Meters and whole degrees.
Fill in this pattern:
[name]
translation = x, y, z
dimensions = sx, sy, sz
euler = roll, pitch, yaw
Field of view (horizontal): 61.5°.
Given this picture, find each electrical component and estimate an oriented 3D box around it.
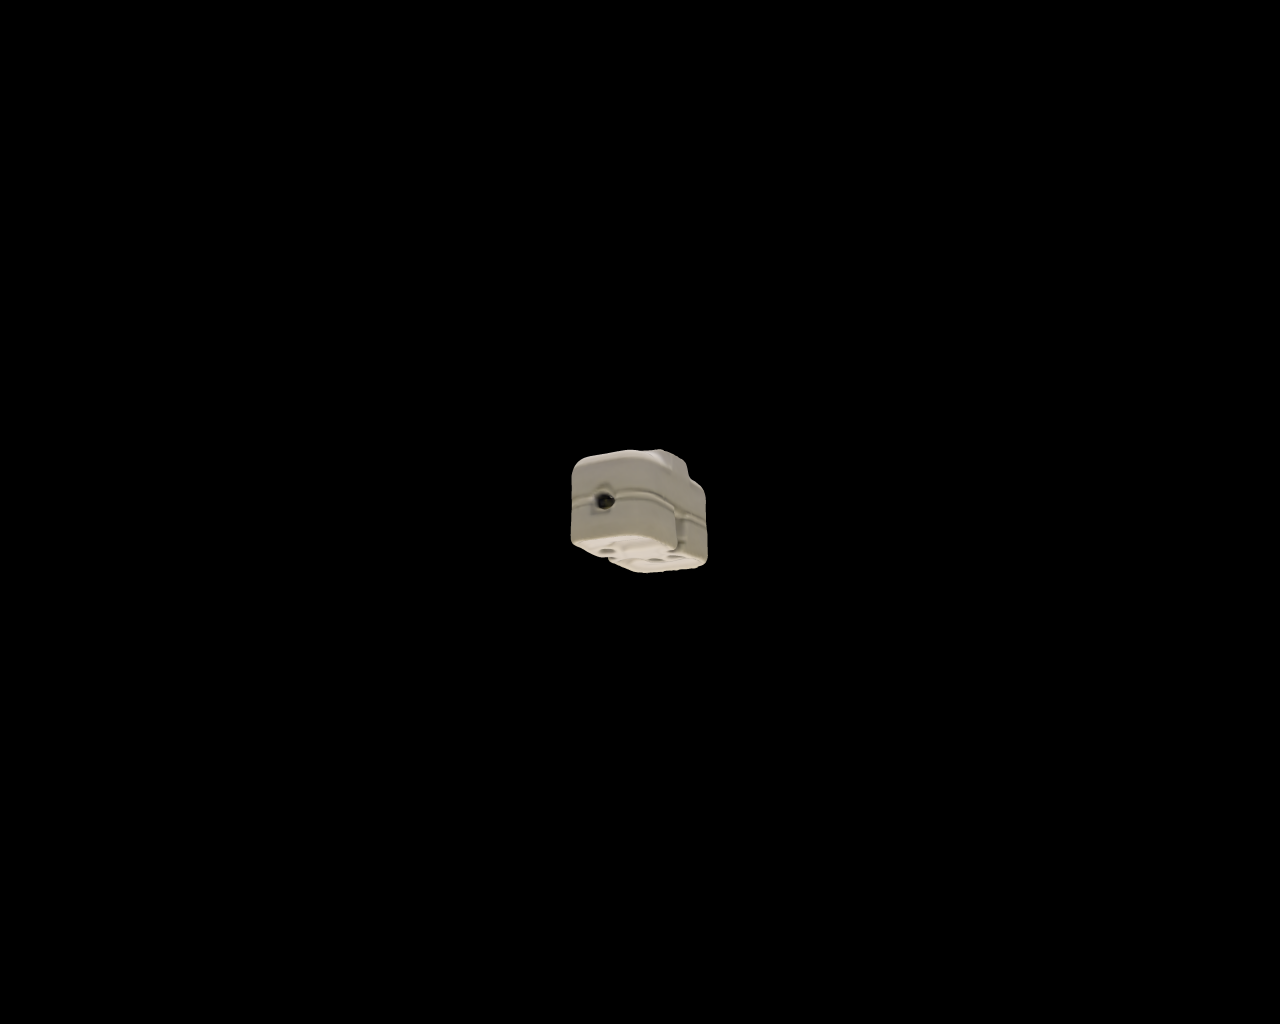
[electrical component]
translation = 0.001, -0.003, 0.650
dimensions = 0.054, 0.059, 0.095
euler = -8, -18, 27
